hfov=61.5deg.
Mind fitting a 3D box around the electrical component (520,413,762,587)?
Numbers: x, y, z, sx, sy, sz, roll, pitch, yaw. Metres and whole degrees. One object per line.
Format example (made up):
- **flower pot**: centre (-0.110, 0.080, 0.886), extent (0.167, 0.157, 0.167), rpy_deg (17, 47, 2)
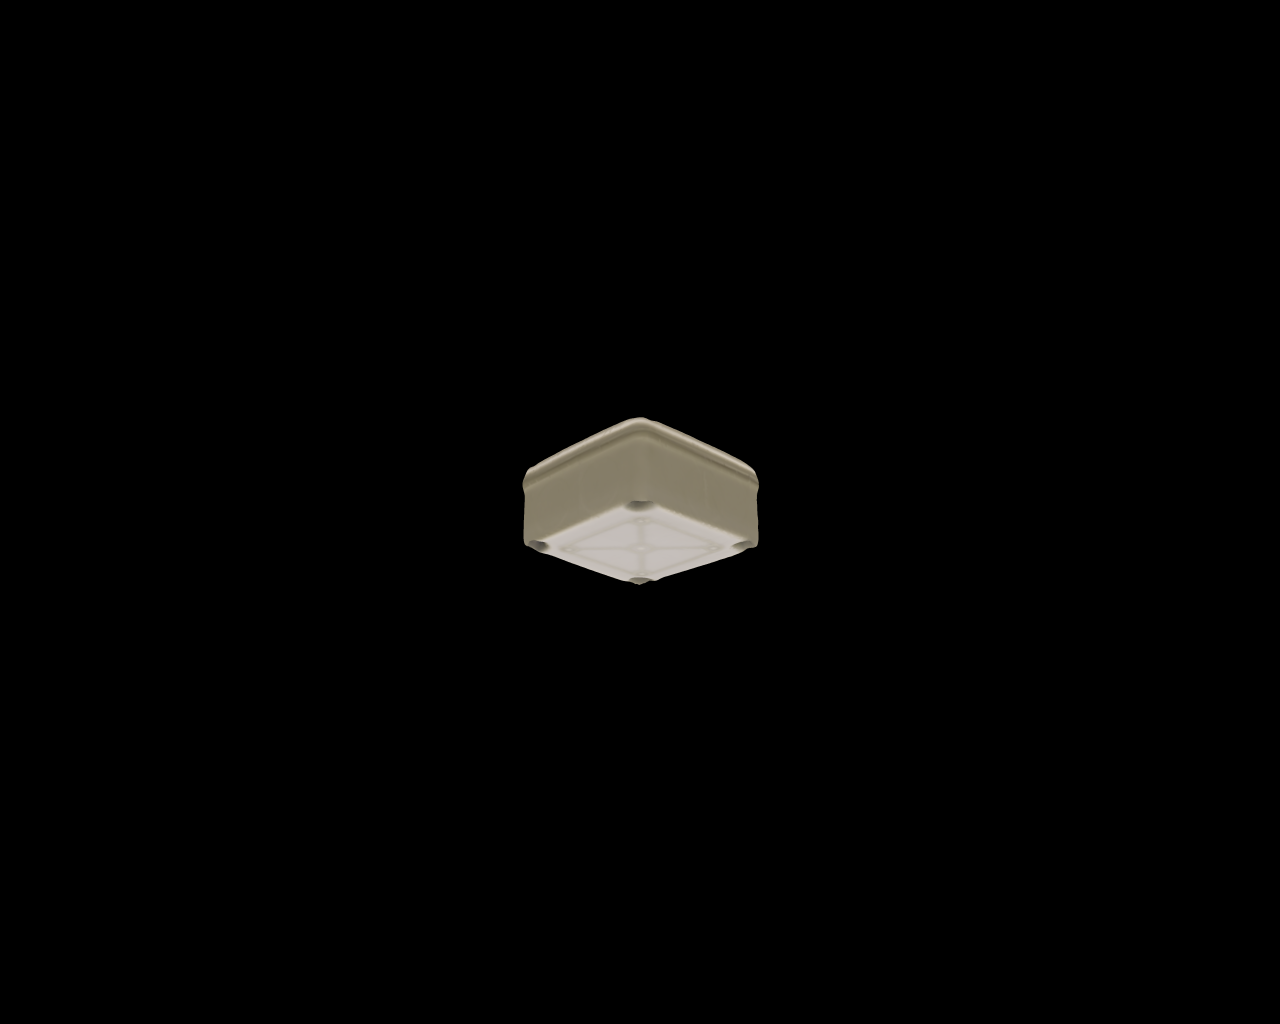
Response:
- **electrical component**: centre (0.001, -0.003, 0.650), extent (0.108, 0.056, 0.109), rpy_deg (-21, -31, 40)
